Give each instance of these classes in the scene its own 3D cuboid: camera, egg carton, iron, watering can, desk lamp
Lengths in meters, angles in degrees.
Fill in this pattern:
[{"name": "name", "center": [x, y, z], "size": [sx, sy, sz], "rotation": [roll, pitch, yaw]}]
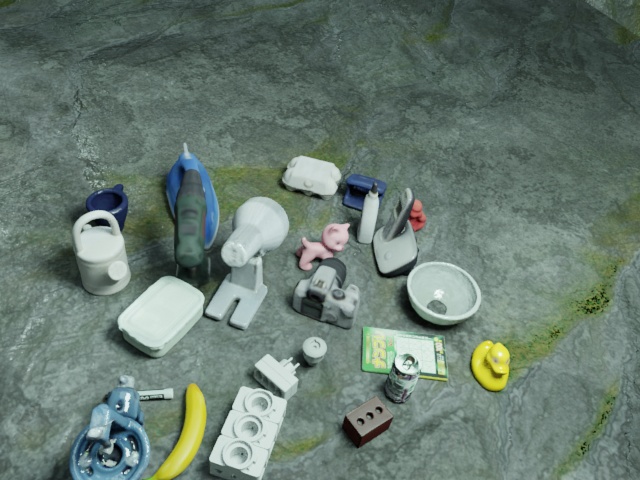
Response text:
[{"name": "camera", "center": [0.027, 0.101, 1.254], "size": [0.143, 0.101, 0.137], "rotation": [19, 46, 9]}, {"name": "egg carton", "center": [-0.022, -0.166, 1.532], "size": [0.150, 0.069, 0.107], "rotation": [14, 45, 5]}, {"name": "iron", "center": [-0.300, -0.111, 1.381], "size": [0.119, 0.141, 0.257], "rotation": [-11, 48, -19]}, {"name": "watering can", "center": [-0.451, 0.022, 1.188], "size": [0.172, 0.194, 0.101], "rotation": [26, 47, 16]}, {"name": "desk lamp", "center": [-0.152, 0.041, 1.203], "size": [0.117, 0.213, 0.203], "rotation": [17, 45, 8]}]

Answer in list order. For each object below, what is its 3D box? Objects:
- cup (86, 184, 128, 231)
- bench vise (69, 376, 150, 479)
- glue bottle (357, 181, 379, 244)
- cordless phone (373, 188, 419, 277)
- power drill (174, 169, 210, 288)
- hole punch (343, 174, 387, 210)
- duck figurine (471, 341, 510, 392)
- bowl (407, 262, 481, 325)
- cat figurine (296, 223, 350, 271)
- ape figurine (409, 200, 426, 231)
[{"name": "cup", "center": [-0.487, -0.067, 1.340], "size": [0.091, 0.095, 0.118], "rotation": [12, 45, 3]}, {"name": "bench vise", "center": [-0.341, 0.301, 0.911], "size": [0.122, 0.220, 0.207], "rotation": [-11, 48, -19]}, {"name": "glue bottle", "center": [0.121, -0.074, 1.391], "size": [0.037, 0.173, 0.078], "rotation": [6, 45, -3]}, {"name": "cordless phone", "center": [0.188, -0.017, 1.337], "size": [0.094, 0.185, 0.147], "rotation": [-1, 46, -10]}, {"name": "power drill", "center": [-0.277, -0.009, 1.236], "size": [0.076, 0.208, 0.229], "rotation": [-1, 46, -10]}, {"name": "hole punch", "center": [0.119, -0.140, 1.514], "size": [0.108, 0.091, 0.101], "rotation": [17, 45, 8]}, {"name": "duck figurine", "center": [0.358, 0.245, 1.175], "size": [0.077, 0.086, 0.104], "rotation": [3, 45, -6]}, {"name": "bowl", "center": [0.269, 0.132, 1.281], "size": [0.167, 0.075, 0.167], "rotation": [5, 45, -5]}, {"name": "cat figurine", "center": [0.012, 0.005, 1.334], "size": [0.128, 0.118, 0.067], "rotation": [-8, 47, -17]}, {"name": "ape figurine", "center": [0.234, -0.063, 1.456], "size": [0.078, 0.092, 0.076], "rotation": [7, 45, -2]}]
